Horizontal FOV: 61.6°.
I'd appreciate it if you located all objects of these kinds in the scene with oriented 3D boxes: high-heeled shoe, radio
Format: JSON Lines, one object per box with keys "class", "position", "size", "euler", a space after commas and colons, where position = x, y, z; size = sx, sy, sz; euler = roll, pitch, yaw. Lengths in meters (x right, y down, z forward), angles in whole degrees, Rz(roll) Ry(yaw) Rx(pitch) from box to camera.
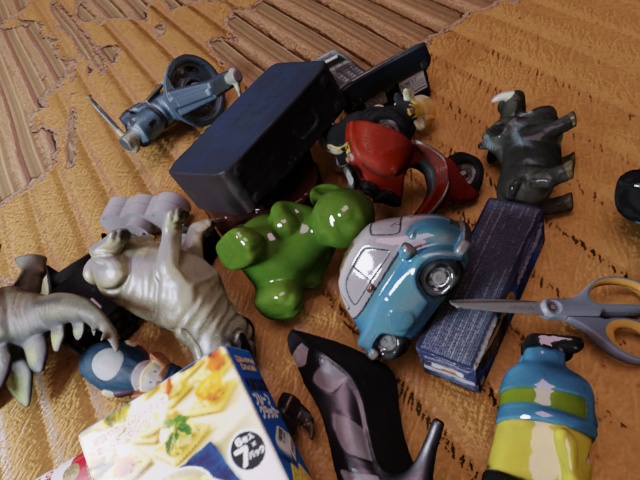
{"class": "high-heeled shoe", "position": [0.023, 0.189, 0.512], "size": [0.249, 0.086, 0.145], "euler": [24, 94, 53]}
{"class": "radio", "position": [-0.076, -0.137, 0.700], "size": [0.131, 0.073, 0.229], "euler": [14, 59, 46]}

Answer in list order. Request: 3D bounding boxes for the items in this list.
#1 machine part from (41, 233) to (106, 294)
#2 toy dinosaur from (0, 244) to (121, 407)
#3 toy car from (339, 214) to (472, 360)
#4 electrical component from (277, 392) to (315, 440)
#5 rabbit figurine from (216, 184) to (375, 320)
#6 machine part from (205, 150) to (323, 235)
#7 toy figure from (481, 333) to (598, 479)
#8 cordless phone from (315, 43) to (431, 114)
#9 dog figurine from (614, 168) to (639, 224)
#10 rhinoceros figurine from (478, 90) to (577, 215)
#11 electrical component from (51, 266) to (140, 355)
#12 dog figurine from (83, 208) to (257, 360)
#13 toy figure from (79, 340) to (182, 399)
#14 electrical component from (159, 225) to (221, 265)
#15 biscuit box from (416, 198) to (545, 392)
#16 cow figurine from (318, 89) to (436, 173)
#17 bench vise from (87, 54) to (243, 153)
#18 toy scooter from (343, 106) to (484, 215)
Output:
{"class": "machine part", "position": [-0.357, 0.046, 0.778], "size": [0.139, 0.039, 0.084], "euler": [-37, 41, -8]}
{"class": "toy dinosaur", "position": [-0.395, 0.107, 0.659], "size": [0.472, 0.105, 0.198], "euler": [-19, 69, 33]}
{"class": "toy car", "position": [0.072, 0.033, 0.533], "size": [0.103, 0.109, 0.161], "euler": [34, 111, 3]}
{"class": "electrical component", "position": [-0.050, 0.202, 0.529], "size": [0.078, 0.045, 0.102], "euler": [-17, 38, 47]}
{"class": "rabbit figurine", "position": [-0.001, -0.002, 0.618], "size": [0.170, 0.121, 0.159], "euler": [-27, 8, 31]}
{"class": "machine part", "position": [-0.080, -0.071, 0.754], "size": [0.179, 0.056, 0.179], "euler": [-10, 50, 12]}
{"class": "toy figure", "position": [0.181, 0.167, 0.443], "size": [0.089, 0.082, 0.180], "euler": [-9, 54, 34]}
{"class": "cordless phone", "position": [0.075, -0.267, 0.838], "size": [0.147, 0.088, 0.184], "euler": [-30, 44, -4]}
{"class": "dog figurine", "position": [0.376, -0.003, 0.488], "size": [0.192, 0.108, 0.219], "euler": [9, 51, 21]}
{"class": "rhinoceros figurine", "position": [0.249, -0.108, 0.648], "size": [0.112, 0.073, 0.190], "euler": [-6, 49, 22]}
{"class": "electrical component", "position": [-0.287, 0.082, 0.707], "size": [0.134, 0.058, 0.115], "euler": [-43, 48, -15]}
{"class": "dog figurine", "position": [-0.172, 0.081, 0.610], "size": [0.172, 0.121, 0.190], "euler": [-22, 79, 20]}
{"class": "toy figure", "position": [-0.208, 0.156, 0.619], "size": [0.155, 0.058, 0.064], "euler": [8, 94, 24]}
{"class": "electrical component", "position": [-0.197, 0.018, 0.732], "size": [0.119, 0.047, 0.075], "euler": [6, 55, 23]}
{"class": "biscuit box", "position": [0.171, 0.050, 0.554], "size": [0.063, 0.059, 0.202], "euler": [17, 61, 32]}
{"class": "cow figurine", "position": [0.083, -0.155, 0.721], "size": [0.167, 0.098, 0.068], "euler": [-27, 90, 0]}
{"class": "bench vise", "position": [-0.224, -0.230, 0.883], "size": [0.241, 0.128, 0.224], "euler": [-3, 30, 43]}
{"class": "toy scooter", "position": [0.100, -0.067, 0.643], "size": [0.184, 0.075, 0.135], "euler": [26, 82, -8]}
